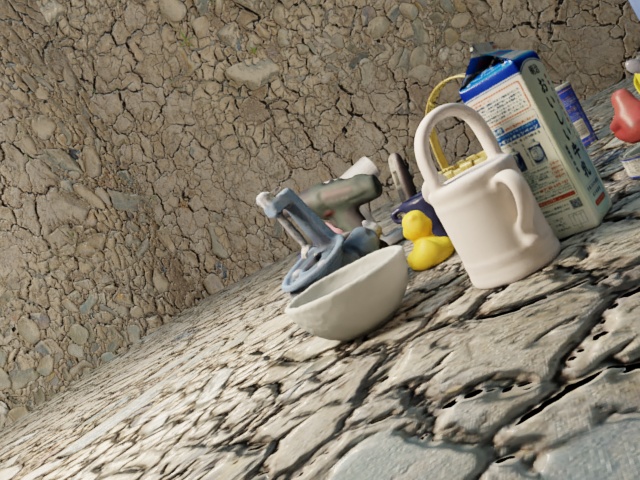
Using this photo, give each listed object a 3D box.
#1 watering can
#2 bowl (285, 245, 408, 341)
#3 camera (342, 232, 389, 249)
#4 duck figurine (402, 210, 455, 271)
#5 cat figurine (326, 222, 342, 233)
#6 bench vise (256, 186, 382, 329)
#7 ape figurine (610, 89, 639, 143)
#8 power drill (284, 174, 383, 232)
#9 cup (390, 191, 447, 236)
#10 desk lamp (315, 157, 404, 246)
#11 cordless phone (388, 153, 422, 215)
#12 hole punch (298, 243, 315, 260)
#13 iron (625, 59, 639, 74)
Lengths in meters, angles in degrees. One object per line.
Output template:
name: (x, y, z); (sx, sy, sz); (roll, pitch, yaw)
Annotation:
watering can: (0.164, -0.052, 0.622); (0.101, 0.194, 0.172); (-31, 4, -34)
bowl: (0.045, 0.076, 0.706); (0.167, 0.075, 0.167); (-29, 3, 2)
camera: (0.050, 0.040, 1.009); (0.143, 0.101, 0.136); (-31, 4, -34)
duck figurine: (0.159, -0.005, 0.892); (0.077, 0.086, 0.105); (-28, 3, 10)
cat figurine: (0.057, 0.000, 1.443); (0.067, 0.118, 0.128); (-26, 5, 43)
bench vise: (-0.001, 0.007, 0.880); (0.121, 0.220, 0.208); (-26, 4, 36)
ape figurine: (0.525, -0.213, 0.965); (0.077, 0.092, 0.076); (-26, 4, 40)
power drill: (0.046, -0.032, 1.217); (0.229, 0.208, 0.076); (-27, 4, 22)
cup: (0.194, -0.038, 1.037); (0.117, 0.095, 0.092); (-27, 4, 23)
desk lamp: (0.101, -0.073, 1.346); (0.203, 0.213, 0.118); (-29, 3, -3)
cordless phone: (0.196, -0.100, 1.198); (0.094, 0.185, 0.147); (-29, 3, -11)
hole punch: (0.019, 0.043, 1.323); (0.109, 0.091, 0.101); (-30, 4, -25)
iron: (0.440, -0.170, 0.554); (0.258, 0.141, 0.119); (-28, 3, 16)
